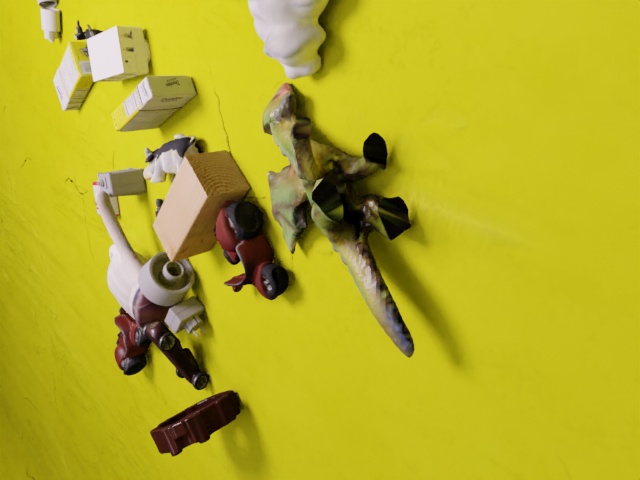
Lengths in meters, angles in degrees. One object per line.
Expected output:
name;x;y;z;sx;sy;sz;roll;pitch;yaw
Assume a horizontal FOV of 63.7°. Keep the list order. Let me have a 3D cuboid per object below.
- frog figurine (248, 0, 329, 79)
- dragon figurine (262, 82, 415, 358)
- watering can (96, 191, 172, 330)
frog figurine;-0.036;-0.307;0.693;0.136;0.125;0.157;-19;124;39
dragon figurine;0.002;-0.037;0.735;0.241;0.123;0.411;-18;86;64
watering can;-0.416;0.073;1.150;0.227;0.105;0.339;34;140;35
